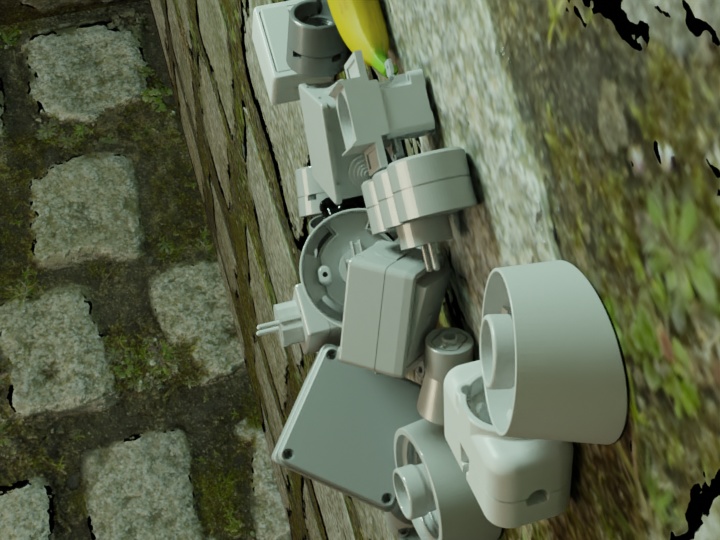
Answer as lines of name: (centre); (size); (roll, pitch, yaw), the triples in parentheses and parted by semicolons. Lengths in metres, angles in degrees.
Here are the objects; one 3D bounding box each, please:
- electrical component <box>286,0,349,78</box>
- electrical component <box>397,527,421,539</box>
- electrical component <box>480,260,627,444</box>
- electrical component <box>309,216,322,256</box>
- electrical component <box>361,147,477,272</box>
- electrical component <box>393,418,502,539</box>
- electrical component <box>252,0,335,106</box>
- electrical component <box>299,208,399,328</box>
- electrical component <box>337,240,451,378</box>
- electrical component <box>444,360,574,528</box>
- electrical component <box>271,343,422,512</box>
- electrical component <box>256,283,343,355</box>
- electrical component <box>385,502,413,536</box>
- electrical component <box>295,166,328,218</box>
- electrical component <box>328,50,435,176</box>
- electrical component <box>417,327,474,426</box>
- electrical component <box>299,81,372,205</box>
electrical component: (-0.036, -0.200, 0.924); (0.047, 0.055, 0.055); (93, 161, -43)
electrical component: (0.072, 0.250, 0.890); (0.096, 0.062, 0.061); (-125, 24, -62)
electrical component: (0.099, 0.044, 0.575); (0.099, 0.064, 0.099); (179, 90, -85)
electrical component: (-0.022, -0.008, 1.099); (0.079, 0.044, 0.077); (-123, 23, -60)
electrical component: (0.042, -0.035, 0.733); (0.138, 0.052, 0.073); (164, 93, -79)
electrical component: (0.060, 0.166, 0.835); (0.108, 0.060, 0.108); (166, 90, -75)
electrical component: (-0.065, -0.216, 1.026); (0.061, 0.062, 0.096); (109, 146, -70)
electrical component: (0.000, 0.000, 0.868); (0.064, 0.099, 0.099); (157, 99, -84)
electrical component: (0.026, 0.035, 0.787); (0.062, 0.061, 0.096); (-32, -49, -60)
electrical component: (0.088, 0.099, 0.653); (0.095, 0.054, 0.059); (-117, 18, -50)
electrical component: (-0.005, 0.133, 0.911); (0.056, 0.109, 0.108); (133, 161, -76)
electrical component: (-0.052, 0.044, 0.928); (0.065, 0.077, 0.047); (109, 146, -70)
electrical component: (0.036, 0.174, 0.998); (0.073, 0.052, 0.138); (92, 161, -53)
electrical component: (-0.036, -0.079, 1.064); (0.055, 0.055, 0.047); (176, 85, -79)
electrical component: (0.016, -0.110, 0.743); (0.042, 0.064, 0.081); (167, 91, -80)
electrical component: (0.064, 0.075, 0.782); (0.044, 0.044, 0.065); (-120, 25, -55)
electrical component: (-0.014, -0.114, 0.926); (0.099, 0.048, 0.099); (-127, 26, -64)
